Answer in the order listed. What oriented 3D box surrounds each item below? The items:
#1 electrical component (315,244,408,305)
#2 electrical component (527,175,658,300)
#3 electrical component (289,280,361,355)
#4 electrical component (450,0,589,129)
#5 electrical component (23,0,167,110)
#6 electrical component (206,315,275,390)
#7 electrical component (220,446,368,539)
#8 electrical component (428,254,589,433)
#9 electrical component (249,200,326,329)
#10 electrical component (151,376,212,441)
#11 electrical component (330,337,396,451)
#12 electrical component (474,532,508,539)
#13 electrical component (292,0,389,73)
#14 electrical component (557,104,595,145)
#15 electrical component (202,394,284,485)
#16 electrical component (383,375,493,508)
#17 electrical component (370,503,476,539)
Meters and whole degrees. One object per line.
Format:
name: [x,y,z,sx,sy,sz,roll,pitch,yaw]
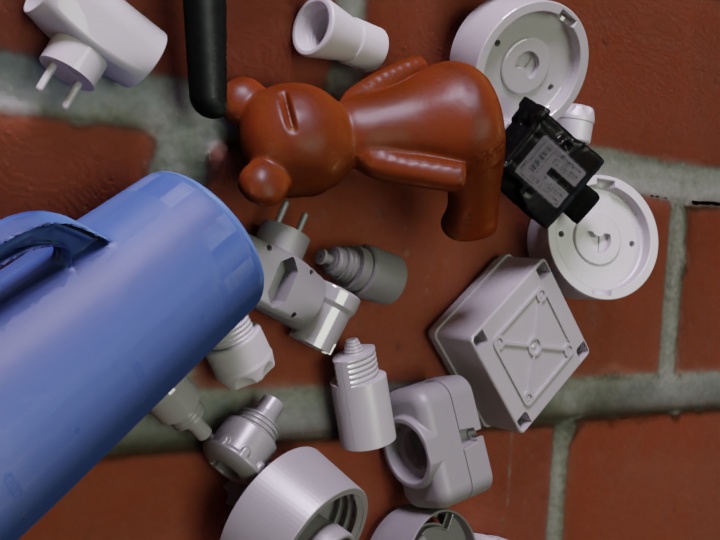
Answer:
electrical component: [0.000,0.000,0.807,0.078,0.040,0.040,19,82,-38]
electrical component: [0.199,-0.025,0.945,0.108,0.060,0.108,3,82,-18]
electrical component: [-0.027,0.034,0.790,0.040,0.040,0.046,32,79,-36]
electrical component: [0.124,-0.170,0.873,0.108,0.060,0.108,-13,119,-23]
electrical component: [-0.170,-0.136,0.658,0.077,0.043,0.079,36,72,-35]
electrical component: [-0.088,0.047,0.738,0.043,0.043,0.062,-36,114,-31]
electrical component: [-0.039,0.185,0.750,0.108,0.060,0.108,-37,143,-35]
electrical component: [0.126,0.061,0.903,0.109,0.056,0.108,-44,119,-27]
electrical component: [-0.059,-0.009,0.756,0.077,0.043,0.079,31,75,-36]
electrical component: [-0.121,0.091,0.721,0.035,0.035,0.061,-50,123,-24]
electrical component: [0.000,0.091,0.812,0.043,0.043,0.081,-18,104,-36]
electrical component: [0.121,0.258,0.914,0.078,0.057,0.058,18,82,-38]
electrical component: [-0.011,-0.169,0.785,0.065,0.044,0.044,11,87,-44]
electrical component: [0.187,-0.115,0.952,0.035,0.035,0.061,8,91,-39]
electrical component: [-0.077,0.116,0.754,0.048,0.048,0.062,53,55,-29]
electrical component: [0.058,0.136,0.847,0.059,0.054,0.095,-13,89,-37]
electrical component: [0.053,0.236,0.853,0.099,0.064,0.099,-4,96,-38]
